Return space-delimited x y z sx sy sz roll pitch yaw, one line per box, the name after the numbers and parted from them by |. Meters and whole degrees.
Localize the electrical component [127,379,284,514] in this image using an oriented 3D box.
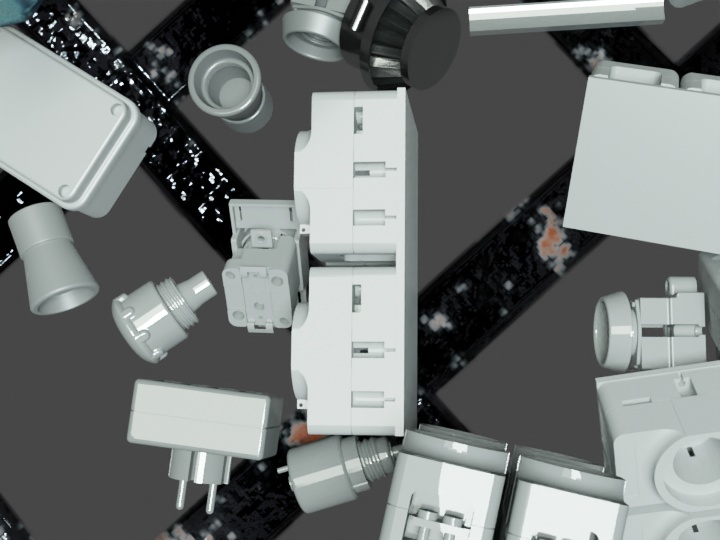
-0.095 0.109 0.653 0.083 0.047 0.075 7 84 7 | electrical component

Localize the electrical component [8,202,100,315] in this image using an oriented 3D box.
-0.197 -0.010 0.682 0.044 0.044 0.065 -25 77 3 | electrical component

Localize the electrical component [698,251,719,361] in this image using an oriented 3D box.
0.225 0.035 0.619 0.047 0.065 0.076 -3 112 6 | electrical component

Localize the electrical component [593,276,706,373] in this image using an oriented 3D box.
0.169 0.037 0.632 0.055 0.048 0.066 0 83 -1 | electrical component

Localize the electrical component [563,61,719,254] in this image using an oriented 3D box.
0.200 -0.062 0.615 0.150 0.061 0.089 11 113 13 | electrical component

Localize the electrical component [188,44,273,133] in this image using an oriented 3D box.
-0.076 -0.108 0.666 0.044 0.065 0.044 -1 83 7 | electrical component

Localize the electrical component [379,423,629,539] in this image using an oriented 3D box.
0.073 0.122 0.561 0.105 0.186 0.060 12 85 8 | electrical component

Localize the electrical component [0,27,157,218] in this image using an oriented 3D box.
-0.198 -0.093 0.683 0.113 0.057 0.078 32 88 9 | electrical component

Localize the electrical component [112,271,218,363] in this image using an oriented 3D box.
-0.119 0.024 0.668 0.062 0.048 0.048 -34 81 -5 | electrical component

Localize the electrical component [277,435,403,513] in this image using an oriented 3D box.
-0.008 0.118 0.645 0.078 0.040 0.040 -17 82 4 | electrical component

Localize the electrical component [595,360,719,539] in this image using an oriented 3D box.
0.231 0.105 0.583 0.186 0.060 0.105 -9 118 6 | electrical component

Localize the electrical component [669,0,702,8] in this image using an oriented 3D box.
0.190 -0.206 0.644 0.058 0.057 0.078 -21 75 -5 | electrical component

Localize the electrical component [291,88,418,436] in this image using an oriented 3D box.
0.000 0.000 0.625 0.060 0.105 0.186 0 83 7 | electrical component

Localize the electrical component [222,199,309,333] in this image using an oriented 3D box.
-0.056 0.000 0.646 0.042 0.063 0.081 0 125 6 | electrical component

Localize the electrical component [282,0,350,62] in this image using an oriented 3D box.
-0.021 -0.165 0.677 0.066 0.048 0.055 14 78 8 | electrical component
